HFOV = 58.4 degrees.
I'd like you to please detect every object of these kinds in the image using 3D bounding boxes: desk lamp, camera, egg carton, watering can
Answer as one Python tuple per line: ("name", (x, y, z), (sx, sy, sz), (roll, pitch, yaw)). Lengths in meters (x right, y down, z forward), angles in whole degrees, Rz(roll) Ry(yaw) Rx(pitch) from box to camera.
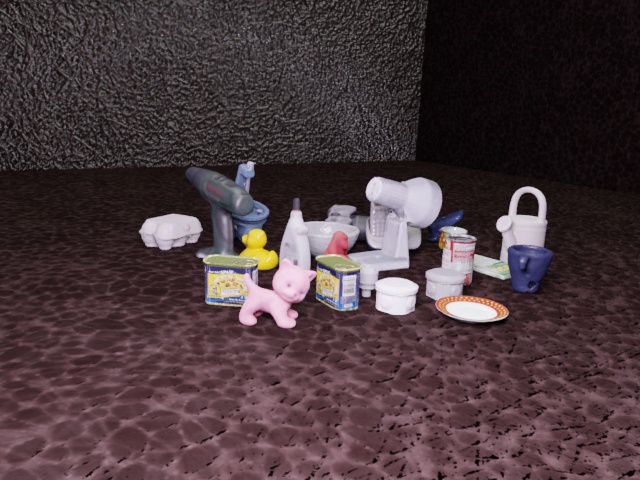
("desk lamp", (0.178, -0.044, 1.354), (0.204, 0.213, 0.117), (-6, 16, -30))
("camera", (0.085, -0.040, 1.561), (0.136, 0.101, 0.143), (4, 14, 6))
("egg carton", (-0.380, -0.022, 1.471), (0.107, 0.069, 0.151), (10, 15, 27))
("watering can", (0.502, -0.033, 1.407), (0.100, 0.194, 0.173), (11, 16, 30))

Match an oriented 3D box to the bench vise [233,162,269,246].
("bench vise", (-0.220, -0.102, 1.511), (0.206, 0.220, 0.122), (13, 17, 38))

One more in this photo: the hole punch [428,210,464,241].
("hole punch", (0.362, -0.043, 1.643), (0.101, 0.091, 0.109), (7, 14, 16))

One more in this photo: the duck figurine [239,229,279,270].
("duck figurine", (-0.140, 0.018, 1.310), (0.104, 0.086, 0.078), (13, 17, 36))

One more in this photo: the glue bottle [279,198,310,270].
("glue bottle", (-0.052, -0.006, 1.239), (0.037, 0.173, 0.077), (-11, 19, -43))

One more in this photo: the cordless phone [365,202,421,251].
("cordless phone", (0.193, -0.063, 1.497), (0.147, 0.185, 0.094), (1, 14, -6))

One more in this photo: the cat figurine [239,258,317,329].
("cat figurine", (-0.071, 0.084, 0.980), (0.127, 0.118, 0.067), (3, 14, 3))

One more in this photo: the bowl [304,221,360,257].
("bowl", (0.013, 0.005, 1.417), (0.167, 0.075, 0.167), (2, 14, 0))

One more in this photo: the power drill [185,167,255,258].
("power drill", (-0.244, -0.058, 1.347), (0.228, 0.208, 0.076), (15, 18, 41))

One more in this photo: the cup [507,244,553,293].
("cup", (0.431, 0.066, 1.196), (0.091, 0.095, 0.118), (10, 16, 29))

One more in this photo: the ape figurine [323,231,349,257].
("ape figurine", (0.044, 0.025, 1.302), (0.076, 0.092, 0.078), (8, 15, 22))

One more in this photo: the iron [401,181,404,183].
("iron", (0.220, -0.096, 1.731), (0.118, 0.141, 0.259), (7, 14, 20))
